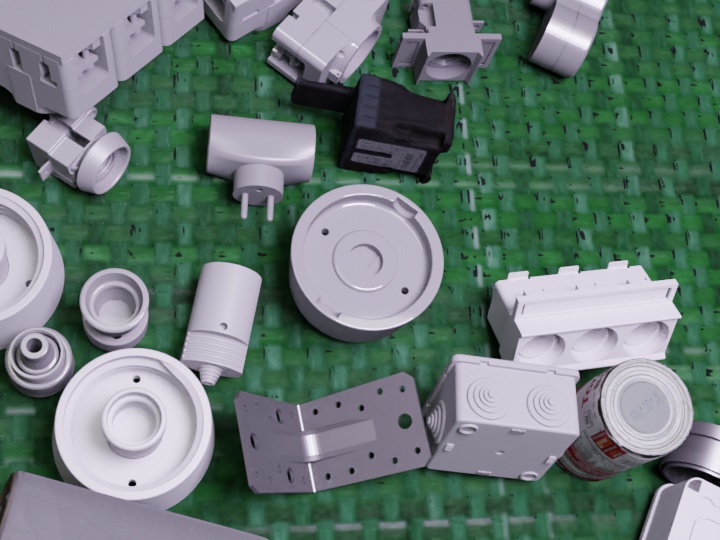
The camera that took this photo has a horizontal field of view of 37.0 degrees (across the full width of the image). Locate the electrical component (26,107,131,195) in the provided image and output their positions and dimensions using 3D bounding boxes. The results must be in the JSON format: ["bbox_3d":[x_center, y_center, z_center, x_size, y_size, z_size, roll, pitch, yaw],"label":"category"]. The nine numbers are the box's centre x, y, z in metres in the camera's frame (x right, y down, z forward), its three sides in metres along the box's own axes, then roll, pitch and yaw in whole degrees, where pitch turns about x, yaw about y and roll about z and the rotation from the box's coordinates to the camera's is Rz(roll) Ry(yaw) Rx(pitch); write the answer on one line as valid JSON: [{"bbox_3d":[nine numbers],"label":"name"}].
[{"bbox_3d":[-0.199,-0.086,0.769,0.055,0.048,0.066,32,67,9],"label":"electrical component"}]

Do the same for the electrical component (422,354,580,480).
[{"bbox_3d":[0.095,0.103,0.732,0.100,0.099,0.048,8,56,-9],"label":"electrical component"}]

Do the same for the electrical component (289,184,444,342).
[{"bbox_3d":[0.000,0.000,0.770,0.108,0.060,0.108,4,70,-11],"label":"electrical component"}]

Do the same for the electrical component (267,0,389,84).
[{"bbox_3d":[-0.021,-0.184,0.838,0.056,0.050,0.089,37,67,4],"label":"electrical component"}]

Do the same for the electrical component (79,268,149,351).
[{"bbox_3d":[-0.166,0.028,0.729,0.045,0.055,0.045,4,70,-10],"label":"electrical component"}]

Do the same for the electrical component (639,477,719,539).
[{"bbox_3d":[0.232,0.210,0.743,0.078,0.057,0.113,27,67,-1],"label":"electrical component"}]

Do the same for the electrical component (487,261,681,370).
[{"bbox_3d":[0.160,0.035,0.785,0.121,0.078,0.063,-6,43,-14],"label":"electrical component"}]

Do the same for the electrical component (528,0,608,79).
[{"bbox_3d":[0.165,-0.231,0.892,0.074,0.052,0.138,24,68,-2],"label":"electrical component"}]

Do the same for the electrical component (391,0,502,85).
[{"bbox_3d":[0.067,-0.186,0.862,0.081,0.042,0.063,-2,67,-13],"label":"electrical component"}]

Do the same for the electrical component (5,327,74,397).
[{"bbox_3d":[-0.211,0.058,0.705,0.043,0.062,0.043,4,70,-10],"label":"electrical component"}]

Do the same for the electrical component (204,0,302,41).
[{"bbox_3d":[-0.057,-0.273,0.857,0.186,0.060,0.105,-34,80,-21],"label":"electrical component"}]

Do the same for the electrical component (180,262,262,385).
[{"bbox_3d":[-0.097,0.040,0.745,0.043,0.043,0.081,13,68,-7],"label":"electrical component"}]

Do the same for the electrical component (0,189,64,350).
[{"bbox_3d":[-0.256,-0.005,0.719,0.108,0.060,0.108,4,70,-10],"label":"electrical component"}]

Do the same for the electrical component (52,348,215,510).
[{"bbox_3d":[-0.147,0.103,0.703,0.108,0.060,0.108,4,70,-10],"label":"electrical component"}]

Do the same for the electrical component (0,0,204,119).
[{"bbox_3d":[-0.192,-0.180,0.773,0.089,0.061,0.150,26,52,19],"label":"electrical component"}]

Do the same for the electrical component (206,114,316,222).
[{"bbox_3d":[-0.074,-0.073,0.791,0.077,0.043,0.079,5,70,-10],"label":"electrical component"}]
